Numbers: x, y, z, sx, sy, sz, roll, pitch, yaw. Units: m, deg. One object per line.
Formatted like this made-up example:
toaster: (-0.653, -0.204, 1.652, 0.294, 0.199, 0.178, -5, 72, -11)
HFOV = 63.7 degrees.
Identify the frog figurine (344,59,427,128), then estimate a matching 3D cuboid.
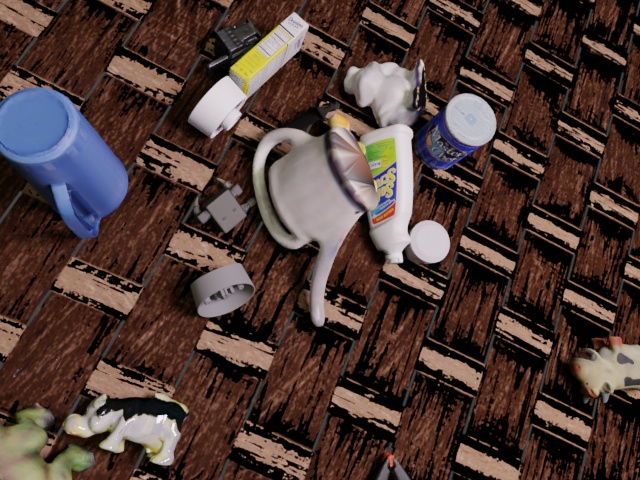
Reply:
frog figurine: (0.128, -0.289, 1.027, 0.159, 0.122, 0.138, 3, 83, 23)

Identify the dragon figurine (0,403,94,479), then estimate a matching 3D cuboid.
dragon figurine: (-0.404, 0.305, 0.649, 0.409, 0.241, 0.123, 43, 76, -3)

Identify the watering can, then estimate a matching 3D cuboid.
watering can: (0.003, -0.044, 0.875, 0.104, 0.222, 0.350, -9, 74, -58)
